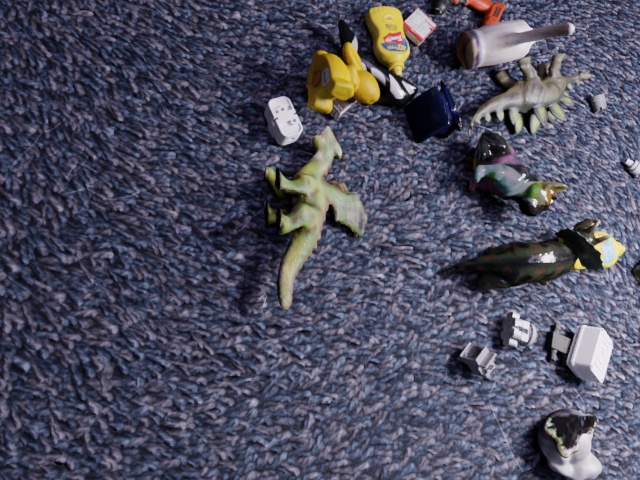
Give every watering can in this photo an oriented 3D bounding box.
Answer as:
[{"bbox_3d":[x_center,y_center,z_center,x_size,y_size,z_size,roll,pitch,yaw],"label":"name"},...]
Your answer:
[{"bbox_3d":[0.477,-0.508,1.316,0.224,0.352,0.103,-12,105,3],"label":"watering can"}]

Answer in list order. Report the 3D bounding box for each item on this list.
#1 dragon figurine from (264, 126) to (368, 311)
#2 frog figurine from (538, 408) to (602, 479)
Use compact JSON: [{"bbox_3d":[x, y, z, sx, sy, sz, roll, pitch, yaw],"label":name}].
[{"bbox_3d":[0.003,-0.056,1.107,0.243,0.120,0.416,3,73,-26],"label":"dragon figurine"},{"bbox_3d":[0.552,0.457,1.133,0.140,0.123,0.156,-49,129,-33],"label":"frog figurine"}]
